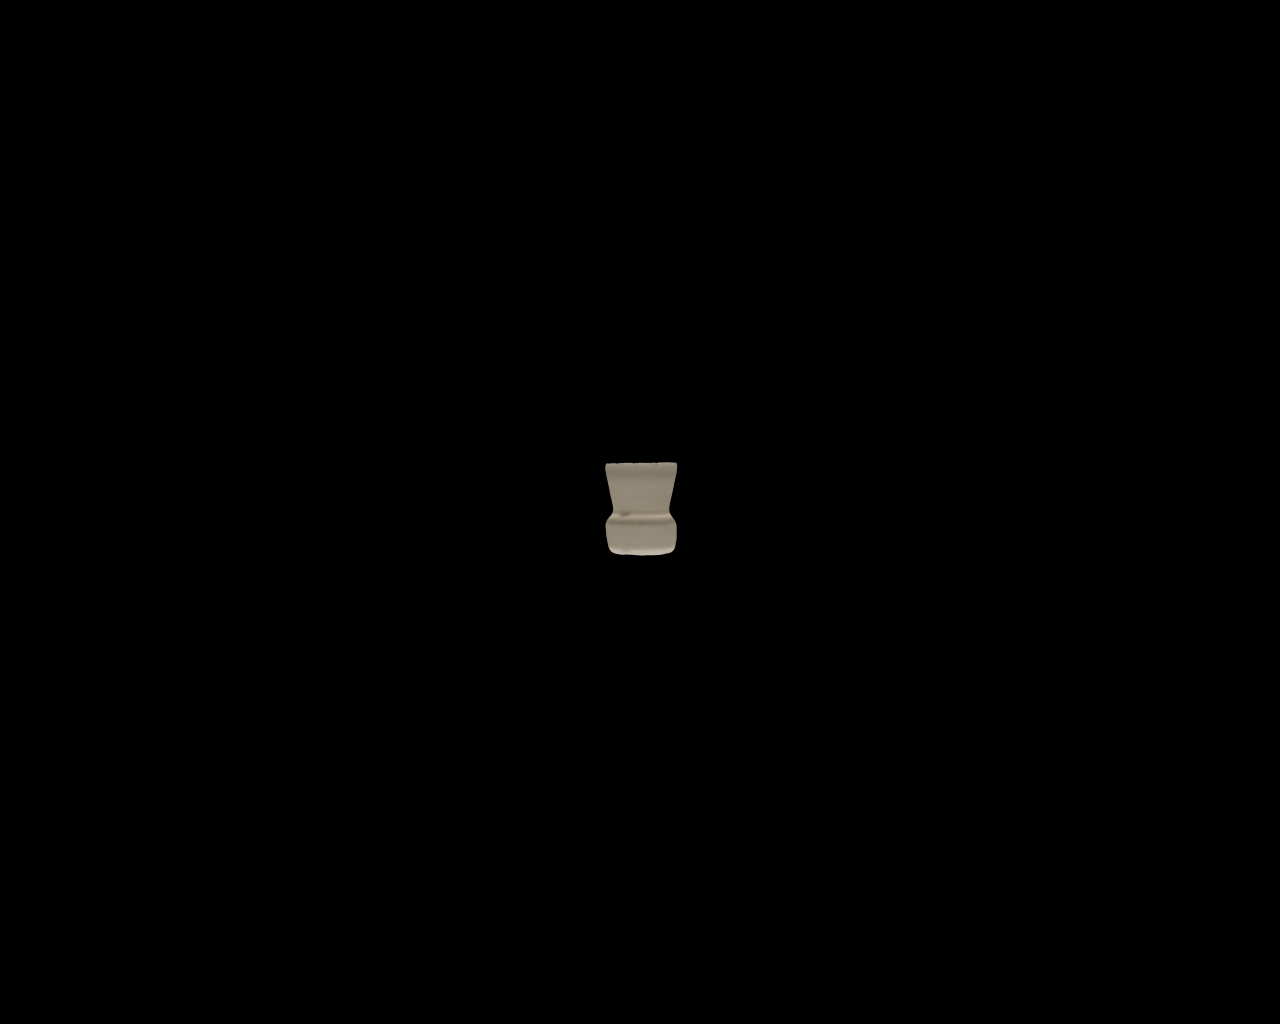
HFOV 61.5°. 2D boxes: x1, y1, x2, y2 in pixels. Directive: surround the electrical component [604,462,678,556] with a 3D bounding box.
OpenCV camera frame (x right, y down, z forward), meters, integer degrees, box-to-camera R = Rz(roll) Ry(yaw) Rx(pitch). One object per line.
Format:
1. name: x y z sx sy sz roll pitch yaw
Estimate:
1. electrical component: 0.001 -0.003 0.650 0.045 0.055 0.045 0 3 0
